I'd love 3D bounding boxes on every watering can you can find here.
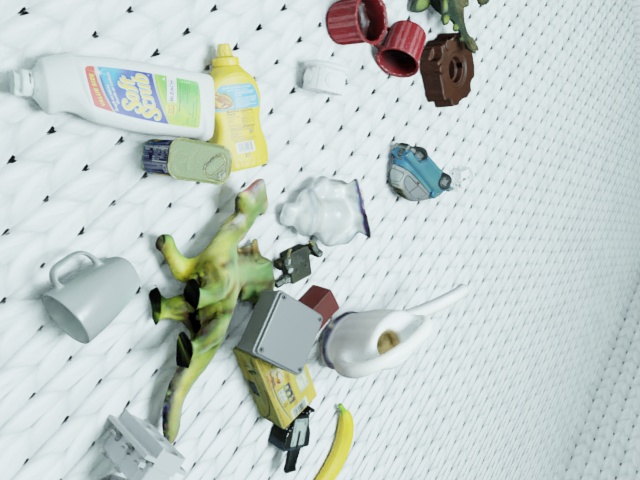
[{"bbox_3d":[0.143,0.181,1.052,0.352,0.223,0.103,-28,100,-40],"label":"watering can"}]

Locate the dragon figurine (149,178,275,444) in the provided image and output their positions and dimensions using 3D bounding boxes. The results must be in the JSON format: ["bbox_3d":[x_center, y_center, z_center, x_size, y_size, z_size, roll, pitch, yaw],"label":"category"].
[{"bbox_3d":[-0.148,0.100,0.831,0.244,0.123,0.406,-10,114,-53],"label":"dragon figurine"}]

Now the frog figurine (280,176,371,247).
[{"bbox_3d":[0.003,-0.049,0.970,0.160,0.125,0.134,-12,120,-7],"label":"frog figurine"}]
